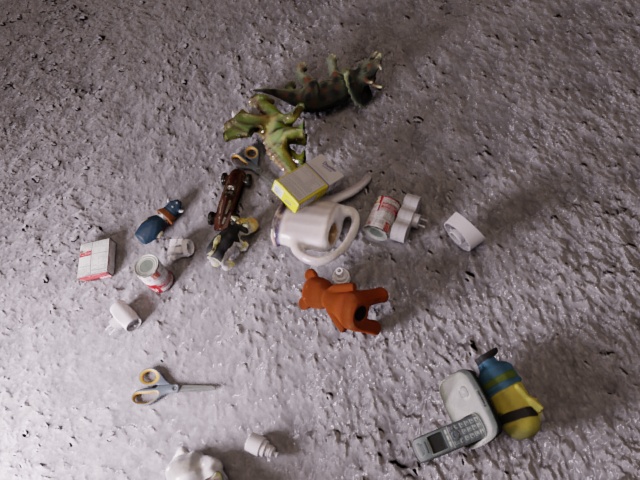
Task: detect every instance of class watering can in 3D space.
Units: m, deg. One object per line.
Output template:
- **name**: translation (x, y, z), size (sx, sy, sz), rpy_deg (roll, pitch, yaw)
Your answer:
- **watering can**: translation (0.004, -0.069, 1.362), size (0.225, 0.101, 0.356), rpy_deg (9, 47, 18)

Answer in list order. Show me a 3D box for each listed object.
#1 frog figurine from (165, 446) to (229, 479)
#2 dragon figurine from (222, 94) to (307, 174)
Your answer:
- **frog figurine**: translation (-0.263, 0.512, 1.069), size (0.160, 0.121, 0.139), rpy_deg (7, 64, 55)
- **dragon figurine**: translation (-0.157, -0.291, 1.472), size (0.243, 0.119, 0.421), rpy_deg (4, 50, 0)
